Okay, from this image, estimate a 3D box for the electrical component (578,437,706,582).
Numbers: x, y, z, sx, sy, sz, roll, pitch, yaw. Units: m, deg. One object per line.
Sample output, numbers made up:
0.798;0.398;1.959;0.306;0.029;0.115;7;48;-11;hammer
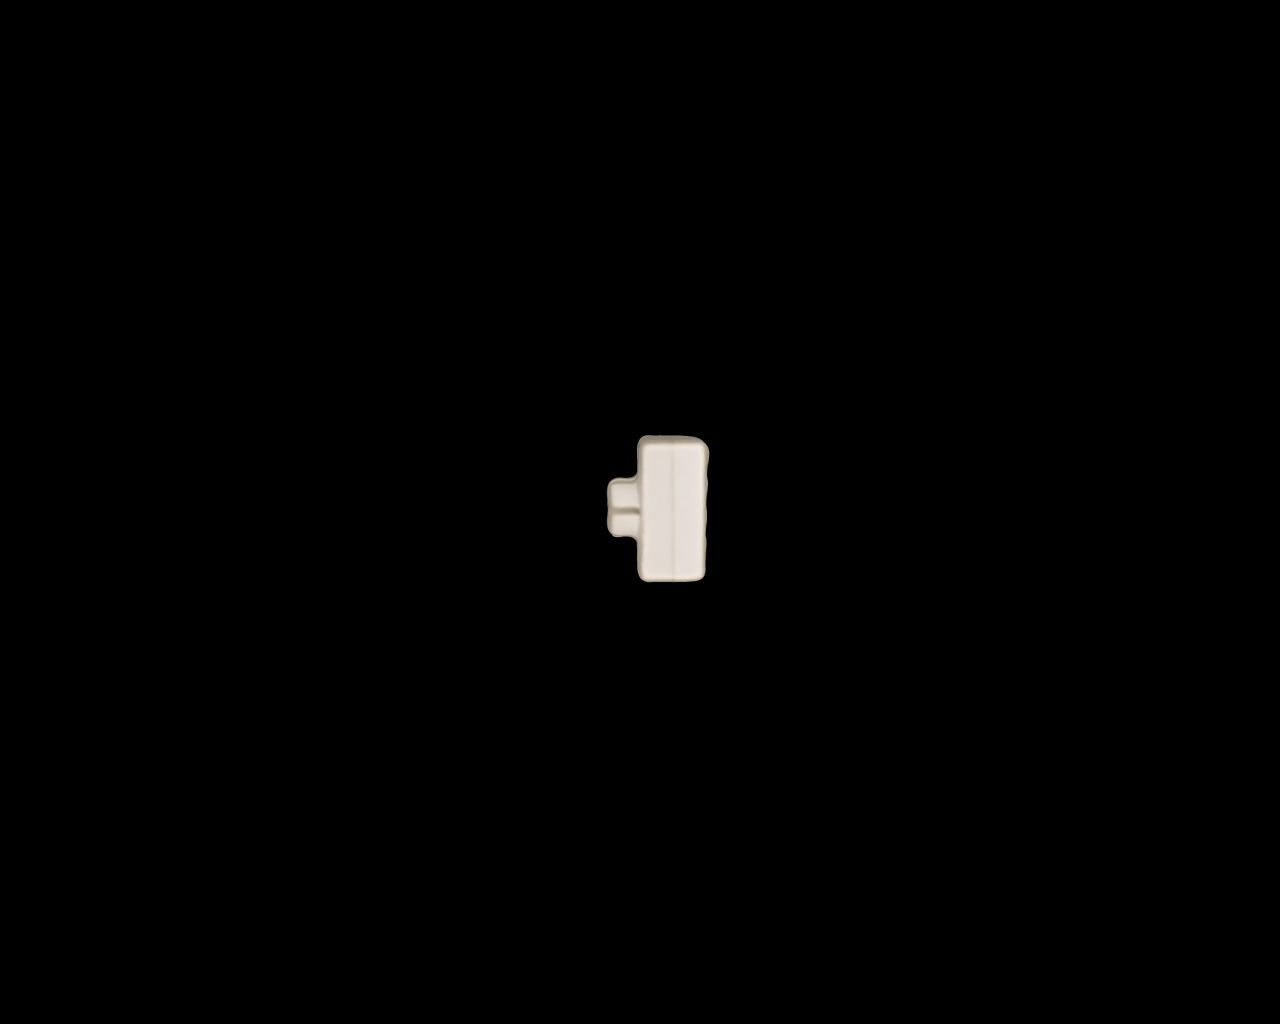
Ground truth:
0.001;-0.003;0.650;0.076;0.083;0.047;0;8;0;electrical component
